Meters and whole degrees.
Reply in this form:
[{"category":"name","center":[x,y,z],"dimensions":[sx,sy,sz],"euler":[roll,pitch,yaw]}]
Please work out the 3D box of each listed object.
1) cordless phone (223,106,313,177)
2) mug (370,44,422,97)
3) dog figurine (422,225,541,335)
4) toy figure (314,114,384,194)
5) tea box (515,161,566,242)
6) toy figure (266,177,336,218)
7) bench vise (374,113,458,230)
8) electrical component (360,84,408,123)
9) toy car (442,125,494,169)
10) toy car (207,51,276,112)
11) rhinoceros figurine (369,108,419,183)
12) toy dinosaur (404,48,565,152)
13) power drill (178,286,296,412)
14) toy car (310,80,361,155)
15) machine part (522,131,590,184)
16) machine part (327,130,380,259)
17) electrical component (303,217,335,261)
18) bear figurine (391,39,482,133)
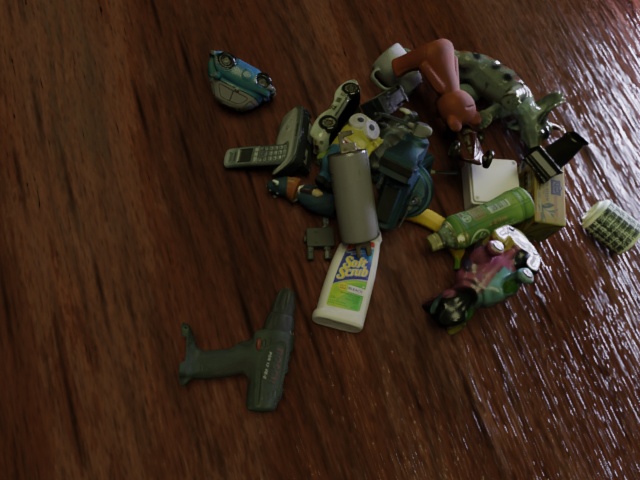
[{"category":"cordless phone","center":[-0.109,-0.204,1.139],"dimensions":[0.184,0.088,0.146],"euler":[0,66,15]},{"category":"mug","center":[0.175,-0.375,1.225],"dimensions":[0.107,0.081,0.109],"euler":[47,63,2]},{"category":"dog figurine","center":[0.301,0.086,1.034],"dimensions":[0.108,0.219,0.191],"euler":[46,35,7]},{"category":"toy figure","center":[0.051,-0.177,1.085],"dimensions":[0.082,0.089,0.180],"euler":[38,77,-28]},{"category":"tea box","center":[0.468,-0.093,1.146],"dimensions":[0.068,0.098,0.169],"euler":[8,71,-3]},{"category":"toy figure","center":[-0.035,-0.093,1.109],"dimensions":[0.155,0.064,0.058],"euler":[24,34,7]},{"category":"bench vise","center":[0.180,-0.137,1.069],"dimensions":[0.129,0.223,0.240],"euler":[18,25,26]},{"category":"electrical component","center":[0.126,-0.285,1.166],"dimensions":[0.119,0.075,0.047],"euler":[-35,104,-23]},{"category":"toy car","center":[0.314,-0.207,1.141],"dimensions":[0.089,0.053,0.202],"euler":[19,27,-1]},{"category":"toy car","center":[-0.181,-0.332,1.167],"dimensions":[0.161,0.109,0.103],"euler":[28,92,-8]},{"category":"rhinoceros figurine","center":[0.152,-0.207,1.171],"dimensions":[0.112,0.073,0.190],"euler":[40,72,19]},{"category":"toy dinosaur","center":[0.390,-0.351,1.226],"dimensions":[0.192,0.131,0.405],"euler":[-21,62,-39]},{"category":"power drill","center":[-0.151,0.194,0.988],"dimensions":[0.207,0.086,0.232],"euler":[6,72,-12]},{"category":"toy car","center":[0.038,-0.265,1.161],"dimensions":[0.056,0.073,0.202],"euler":[17,58,20]},{"category":"machine part","center":[0.488,-0.178,1.109],"dimensions":[0.139,0.039,0.084],"euler":[-32,73,-14]},{"category":"machine part","center":[0.063,-0.082,1.010],"dimensions":[0.079,0.079,0.243],"euler":[-13,104,-11]},{"category":"electrical component","center":[-0.002,-0.003,1.100],"dimensions":[0.063,0.021,0.094],"euler":[0,70,-6]},{"category":"bear figurine","center":[0.258,-0.321,1.153],"dimensions":[0.120,0.132,0.195],"euler":[-29,103,-33]}]
